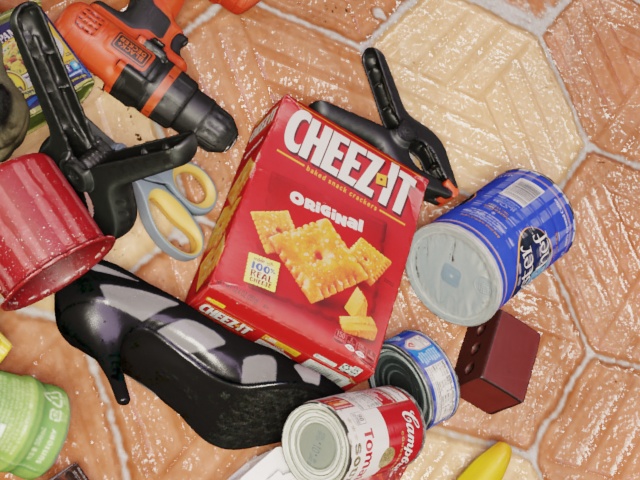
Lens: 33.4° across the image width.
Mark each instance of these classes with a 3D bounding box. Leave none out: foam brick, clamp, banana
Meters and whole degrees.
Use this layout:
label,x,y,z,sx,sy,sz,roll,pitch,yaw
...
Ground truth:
label,x,y,z,sx,sy,sz,roll,pitch,yaw
foam brick,0.164,0.114,0.994,0.051,0.053,0.078,32,56,-14
clamp,-0.161,-0.054,0.783,0.165,0.210,0.036,36,52,17
clamp,0.075,-0.109,1.052,0.171,0.039,0.120,42,59,-15
banana,0.099,0.233,0.899,0.037,0.070,0.197,35,36,32

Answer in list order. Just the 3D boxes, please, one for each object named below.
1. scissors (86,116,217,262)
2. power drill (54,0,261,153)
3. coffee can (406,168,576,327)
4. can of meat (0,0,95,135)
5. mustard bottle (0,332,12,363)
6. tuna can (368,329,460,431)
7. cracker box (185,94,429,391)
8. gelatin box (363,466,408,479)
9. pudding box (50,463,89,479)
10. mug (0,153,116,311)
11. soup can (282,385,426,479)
label,x,y,z,sx,sy,sz,roll,pitch,yaw
scissors,-0.151,-0.074,0.888,0.201,0.016,0.096,57,42,-17
power drill,-0.121,-0.187,0.961,0.184,0.057,0.187,37,55,-11
coffee can,0.162,0.005,1.004,0.140,0.103,0.103,-32,87,-41
can of meat,-0.246,-0.135,0.867,0.101,0.058,0.084,-39,93,-35
mustard bottle,-0.304,0.028,0.759,0.191,0.058,0.096,37,63,-12
tuna can,0.079,0.123,0.921,0.033,0.086,0.086,-21,81,-33
cracker box,-0.006,0.001,0.934,0.164,0.072,0.213,30,57,-16
gelatin box,0.029,0.193,0.895,0.073,0.030,0.089,41,54,-7
pudding box,-0.166,0.219,0.737,0.039,0.090,0.113,-37,88,9
mug,-0.216,-0.002,0.756,0.117,0.093,0.081,-32,84,-22
soup can,0.027,0.153,0.832,0.102,0.069,0.068,-1,68,-51
